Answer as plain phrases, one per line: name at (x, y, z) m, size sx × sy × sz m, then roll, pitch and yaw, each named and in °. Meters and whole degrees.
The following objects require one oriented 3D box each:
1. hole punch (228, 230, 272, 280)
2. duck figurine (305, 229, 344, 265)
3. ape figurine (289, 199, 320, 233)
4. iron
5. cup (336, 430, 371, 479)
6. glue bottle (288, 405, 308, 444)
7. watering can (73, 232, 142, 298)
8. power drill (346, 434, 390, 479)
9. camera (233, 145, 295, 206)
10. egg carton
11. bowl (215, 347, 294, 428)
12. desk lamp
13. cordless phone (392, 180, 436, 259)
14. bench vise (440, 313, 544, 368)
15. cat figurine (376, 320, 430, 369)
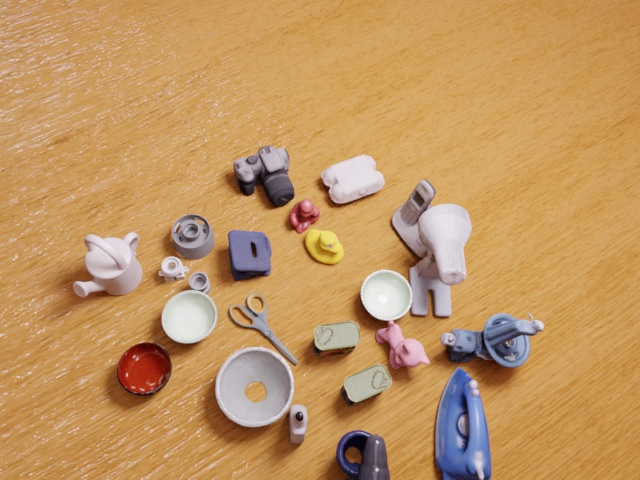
hole punch at (-0.164, 0.029, 1.348) m, size 0.101 × 0.091 × 0.108 m, roll -9°, pitch 67°, yaw -9°
duck figurine at (0.013, 0.005, 1.377) m, size 0.104 × 0.086 × 0.078 m, roll 37°, pitch 68°, yaw 11°
ape figurine at (-0.037, -0.069, 1.403) m, size 0.078 × 0.092 × 0.076 m, roll -2°, pitch 66°, yaw -6°
iron at (0.313, 0.384, 1.204) m, size 0.118 × 0.141 × 0.258 m, roll 5°, pitch 66°, yaw -3°
cup at (0.081, 0.455, 1.178) m, size 0.092 × 0.095 × 0.117 m, roll -23°, pitch 70°, yaw -14°
glue bottle at (-0.044, 0.368, 1.163) m, size 0.037 × 0.173 × 0.078 m, roll 0°, pitch 66°, yaw -4°
watering can at (-0.463, 0.052, 1.256) m, size 0.101 × 0.194 × 0.173 m, roll 11°, pitch 66°, yaw 1°
power drill at (0.089, 0.500, 1.096) m, size 0.075 × 0.208 × 0.229 m, roll 4°, pitch 66°, yaw -3°
camera at (-0.130, -0.155, 1.428) m, size 0.143 × 0.101 × 0.136 m, roll -20°, pitch 69°, yaw -13°
egg carton at (0.085, -0.153, 1.463) m, size 0.150 × 0.069 × 0.107 m, roll -22°, pitch 70°, yaw -14°
bowl at (-0.139, 0.319, 1.230) m, size 0.167 × 0.075 × 0.167 m, roll 2°, pitch 66°, yaw -4°
desk lamp at (0.278, 0.050, 1.311) m, size 0.118 × 0.213 × 0.203 m, roll 2°, pitch 66°, yaw -3°
cordless phone at (0.254, -0.052, 1.369) m, size 0.094 × 0.185 × 0.147 m, roll -33°, pitch 73°, yaw -17°
bench vise at (0.378, 0.223, 1.239) m, size 0.207 × 0.220 × 0.121 m, roll -14°, pitch 68°, yaw -11°
cat figurine at (0.184, 0.235, 1.272) m, size 0.067 × 0.118 × 0.127 m, roll -26°, pitch 70°, yaw -15°
